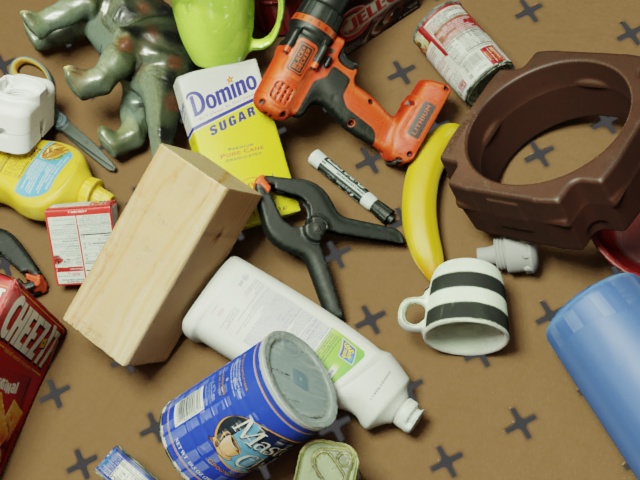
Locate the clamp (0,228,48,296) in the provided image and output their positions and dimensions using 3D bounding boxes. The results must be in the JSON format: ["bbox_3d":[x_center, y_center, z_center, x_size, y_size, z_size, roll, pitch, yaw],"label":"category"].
[{"bbox_3d":[-0.404,0.031,1.180,0.210,0.036,0.164,21,72,15],"label":"clamp"}]

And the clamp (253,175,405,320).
[{"bbox_3d":[-0.007,0.001,1.119,0.171,0.039,0.120,32,72,-4],"label":"clamp"}]

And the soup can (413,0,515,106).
[{"bbox_3d":[0.160,-0.208,1.190,0.068,0.068,0.102,-33,68,-7],"label":"soup can"}]

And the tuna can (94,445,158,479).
[{"bbox_3d":[-0.177,0.239,1.039,0.086,0.086,0.033,36,74,19],"label":"tuna can"}]

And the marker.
[{"bbox_3d":[0.036,-0.057,1.170,0.121,0.020,0.020,40,78,20],"label":"marker"}]

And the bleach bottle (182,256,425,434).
[{"bbox_3d":[-0.011,0.121,1.081,0.251,0.068,0.102,32,79,15],"label":"bleach bottle"}]

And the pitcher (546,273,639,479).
[{"bbox_3d":[0.330,0.149,0.997,0.145,0.149,0.243,-41,63,17],"label":"pitcher"}]

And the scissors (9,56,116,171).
[{"bbox_3d":[-0.324,-0.133,1.249,0.096,0.016,0.202,-32,67,-5],"label":"scissors"}]

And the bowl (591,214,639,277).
[{"bbox_3d":[0.350,-0.020,1.095,0.162,0.055,0.162,-3,67,6],"label":"bowl"}]

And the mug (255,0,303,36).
[{"bbox_3d":[-0.046,-0.303,1.248,0.093,0.081,0.117,12,70,12],"label":"mug"}]

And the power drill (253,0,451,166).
[{"bbox_3d":[0.044,-0.180,1.149,0.187,0.057,0.184,30,87,-11],"label":"power drill"}]

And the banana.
[{"bbox_3d":[0.123,-0.052,1.147,0.070,0.037,0.197,14,70,13],"label":"banana"}]

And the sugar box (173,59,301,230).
[{"bbox_3d":[-0.091,-0.101,1.155,0.093,0.048,0.176,-16,87,-16],"label":"sugar box"}]

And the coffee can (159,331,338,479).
[{"bbox_3d":[-0.068,0.164,1.017,0.140,0.102,0.103,-35,64,25],"label":"coffee can"}]

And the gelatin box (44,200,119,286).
[{"bbox_3d":[-0.252,0.004,1.153,0.073,0.030,0.089,-4,107,6],"label":"gelatin box"}]

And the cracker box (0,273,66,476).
[{"bbox_3d":[-0.341,0.151,1.054,0.072,0.164,0.213,17,71,11],"label":"cracker box"}]

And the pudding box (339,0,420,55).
[{"bbox_3d":[0.059,-0.274,1.218,0.113,0.090,0.039,-36,68,-8],"label":"pudding box"}]

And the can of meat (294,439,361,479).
[{"bbox_3d":[0.006,0.249,1.013,0.057,0.084,0.102,8,69,10],"label":"can of meat"}]

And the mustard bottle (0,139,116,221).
[{"bbox_3d":[-0.317,-0.070,1.198,0.192,0.058,0.096,18,56,14],"label":"mustard bottle"}]

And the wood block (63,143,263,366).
[{"bbox_3d":[-0.159,0.017,1.085,0.090,0.090,0.206,34,99,19],"label":"wood block"}]
